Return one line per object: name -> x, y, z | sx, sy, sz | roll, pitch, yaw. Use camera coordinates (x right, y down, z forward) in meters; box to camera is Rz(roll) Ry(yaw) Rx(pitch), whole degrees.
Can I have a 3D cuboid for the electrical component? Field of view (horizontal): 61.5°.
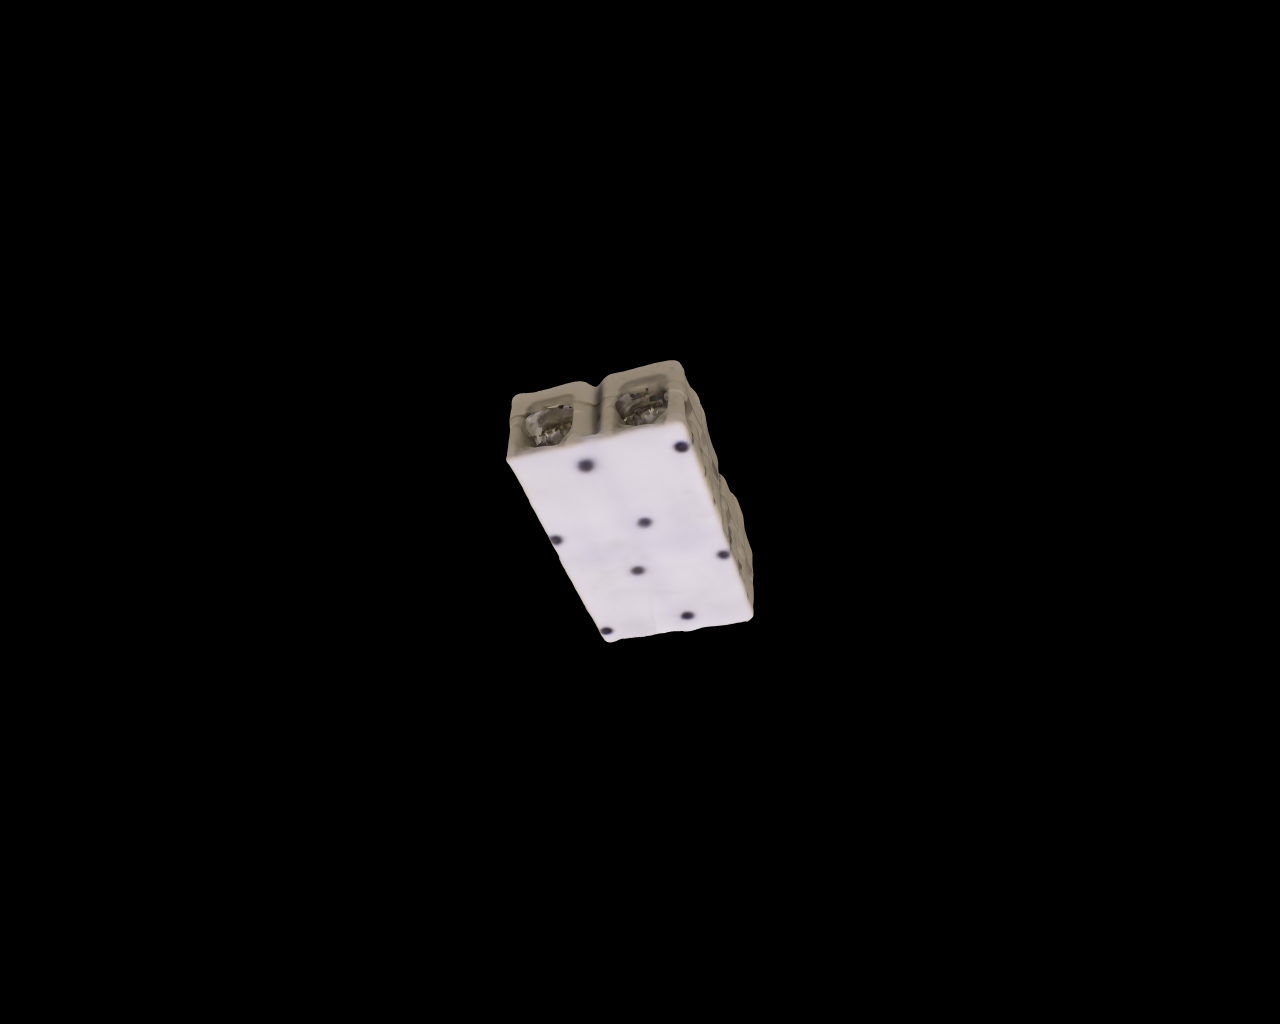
electrical component -> 0.001, -0.003, 0.650 | 0.105, 0.060, 0.186 | -11, -43, 12
